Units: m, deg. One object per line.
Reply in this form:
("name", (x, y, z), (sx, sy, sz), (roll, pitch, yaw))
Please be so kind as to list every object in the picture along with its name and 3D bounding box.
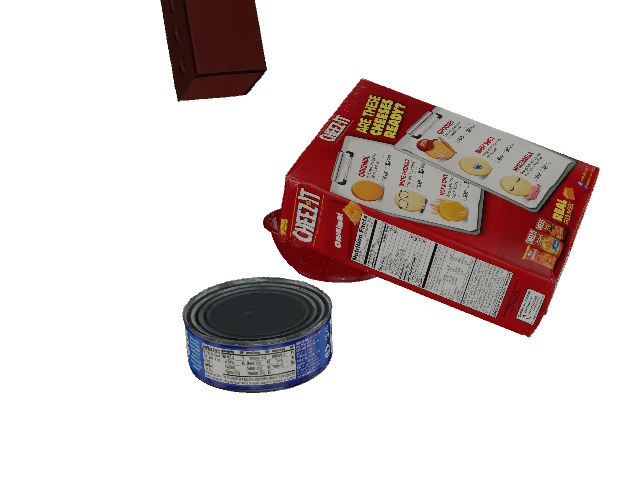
("foam brick", (-0.073, -0.141, 0.724), (0.051, 0.078, 0.053), (-7, -9, -21))
("cracker box", (0.095, -0.030, 0.845), (0.214, 0.072, 0.164), (22, 41, 12))
("tuna can", (-0.035, 0.053, 0.615), (0.086, 0.034, 0.086), (-2, 22, 1))
("bowl", (0.021, 0.004, 1.110), (0.162, 0.055, 0.162), (0, 16, 0))
